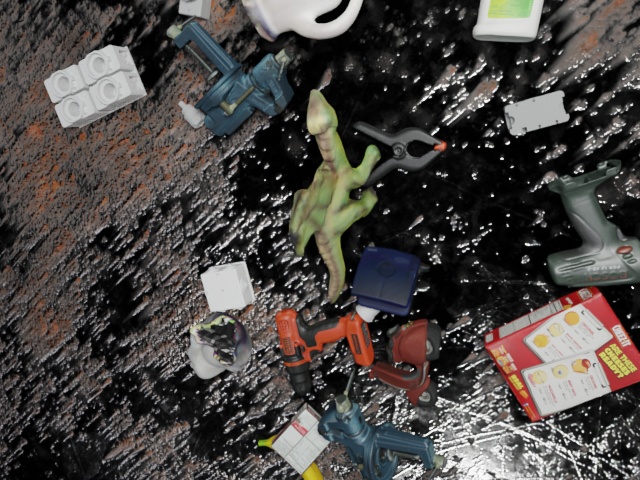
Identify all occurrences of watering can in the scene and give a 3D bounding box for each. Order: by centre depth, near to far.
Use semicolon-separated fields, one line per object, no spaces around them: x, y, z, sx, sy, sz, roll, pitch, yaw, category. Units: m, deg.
-0.046;-0.495;0.892;0.223;0.104;0.350;-20;81;22;watering can

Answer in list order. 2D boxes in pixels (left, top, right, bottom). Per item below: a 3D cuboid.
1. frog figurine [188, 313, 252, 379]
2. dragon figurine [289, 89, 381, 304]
-0.215;0.234;1.101;0.137;0.125;0.156;23;144;2;frog figurine
0.003;-0.044;0.877;0.122;0.245;0.405;10;106;25;dragon figurine
